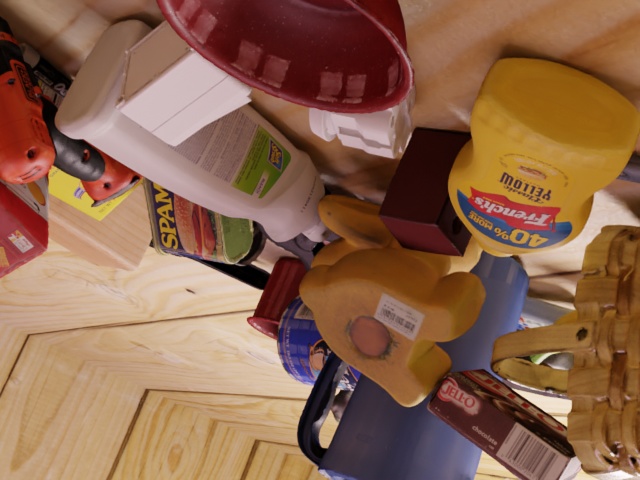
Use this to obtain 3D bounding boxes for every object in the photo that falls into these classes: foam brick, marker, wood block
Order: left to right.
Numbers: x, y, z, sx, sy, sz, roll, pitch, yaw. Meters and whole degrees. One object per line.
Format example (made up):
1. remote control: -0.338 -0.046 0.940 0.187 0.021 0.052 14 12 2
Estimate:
1. wood block: -0.276 -0.054 1.145 0.091 0.090 0.205 7 158 43
2. marker: -0.226 -0.135 0.958 0.020 0.020 0.121 8 158 39
3. foam brick: 0.086 -0.035 0.778 0.051 0.078 0.053 12 161 34

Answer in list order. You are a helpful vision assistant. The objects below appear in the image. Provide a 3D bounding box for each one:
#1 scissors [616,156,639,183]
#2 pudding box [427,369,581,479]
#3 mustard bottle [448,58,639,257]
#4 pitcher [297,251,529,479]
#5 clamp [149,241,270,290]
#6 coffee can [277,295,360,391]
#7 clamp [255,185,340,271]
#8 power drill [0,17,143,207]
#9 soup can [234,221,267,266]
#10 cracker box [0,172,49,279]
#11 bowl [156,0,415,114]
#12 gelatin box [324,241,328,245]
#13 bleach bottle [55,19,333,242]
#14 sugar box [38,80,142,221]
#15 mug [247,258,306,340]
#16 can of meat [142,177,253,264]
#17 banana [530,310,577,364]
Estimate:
1. scissors: 0.215 -0.038 0.713 0.202 0.016 0.096 9 159 37
2. pudding box: 0.148 0.145 0.826 0.114 0.039 0.089 37 -167 24
3. mustard bottle: 0.134 -0.038 0.701 0.096 0.058 0.192 21 155 6
4. pitcher: 0.091 0.120 0.957 0.149 0.242 0.145 26 163 -12
5. clamp: -0.160 0.003 1.263 0.210 0.036 0.164 15 162 29
6. coffee can: 0.038 0.105 1.101 0.141 0.102 0.102 0 152 48
7. clamp: -0.006 0.001 0.972 0.171 0.039 0.120 38 120 2
8. power drill: -0.226 -0.112 0.862 0.057 0.184 0.187 -28 161 13
9. soup can: -0.113 -0.013 1.104 0.102 0.068 0.068 8 158 39
10. cracker box: -0.291 -0.087 0.841 0.164 0.072 0.214 53 -169 -35
11. bowl: -0.013 -0.138 0.625 0.162 0.055 0.162 20 163 6
12. gelatin box: 0.013 -0.010 1.020 0.089 0.030 0.073 16 161 17
13. bleach bottle: -0.082 -0.064 0.851 0.250 0.102 0.068 37 161 -35
14. sugar box: -0.257 -0.094 1.016 0.176 0.048 0.093 29 131 -30
15. mug: -0.020 0.073 1.224 0.093 0.081 0.117 32 160 -30
16. can of meat: -0.113 -0.031 1.011 0.084 0.057 0.102 9 117 30
17. banana: 0.293 0.095 0.958 0.198 0.037 0.070 9 138 9
